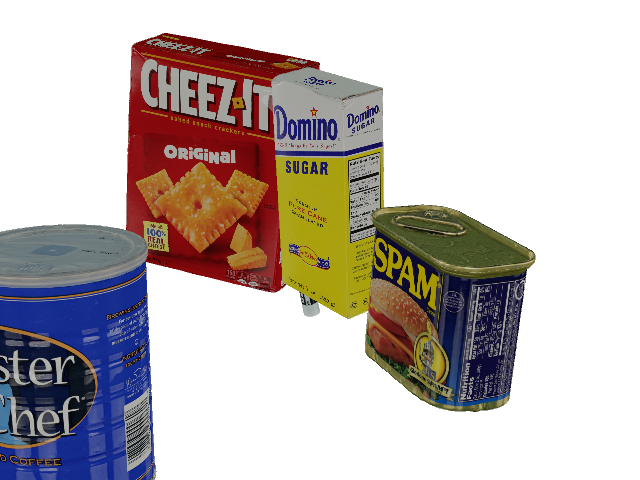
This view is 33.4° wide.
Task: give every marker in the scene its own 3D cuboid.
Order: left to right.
[{"bbox_3d":[-0.021,0.030,1.193,0.020,0.121,0.020,-9,27,5],"label":"marker"}]

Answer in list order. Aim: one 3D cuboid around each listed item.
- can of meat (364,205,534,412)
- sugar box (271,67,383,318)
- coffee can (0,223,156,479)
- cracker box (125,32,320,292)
[{"bbox_3d":[0.066,0.035,0.583,0.057,0.084,0.102,-5,21,-25],"label":"can of meat"},{"bbox_3d":[0.006,-0.038,0.824,0.048,0.176,0.093,-21,28,-32],"label":"sugar box"},{"bbox_3d":[-0.146,0.071,0.600,0.103,0.140,0.103,0,15,0],"label":"coffee can"},{"bbox_3d":[-0.096,-0.071,1.000,0.164,0.214,0.072,14,25,17],"label":"cracker box"}]
